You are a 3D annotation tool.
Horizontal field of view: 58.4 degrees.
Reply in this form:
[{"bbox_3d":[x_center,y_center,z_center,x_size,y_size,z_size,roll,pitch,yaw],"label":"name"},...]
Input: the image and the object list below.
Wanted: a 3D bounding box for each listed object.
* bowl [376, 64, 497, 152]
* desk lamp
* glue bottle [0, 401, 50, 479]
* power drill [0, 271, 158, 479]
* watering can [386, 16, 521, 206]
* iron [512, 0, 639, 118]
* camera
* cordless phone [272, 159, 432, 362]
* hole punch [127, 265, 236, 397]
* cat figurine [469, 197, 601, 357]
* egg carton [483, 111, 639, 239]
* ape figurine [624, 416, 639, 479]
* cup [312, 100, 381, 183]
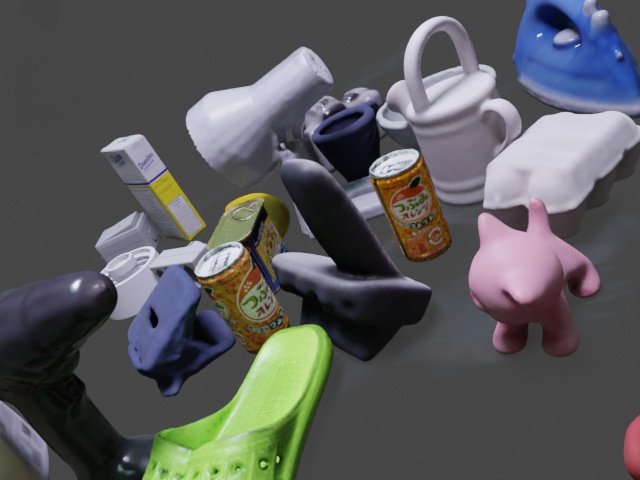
[{"bbox_3d":[0.165,-0.167,0.779,0.167,0.075,0.167,-21,28,12],"label":"bowl"},{"bbox_3d":[-0.030,-0.113,0.709,0.203,0.214,0.118,-19,28,17],"label":"desk lamp"},{"bbox_3d":[-0.318,0.165,0.528,0.037,0.173,0.078,-34,28,-12],"label":"glue bottle"},{"bbox_3d":[-0.196,0.123,0.451,0.229,0.209,0.076,-13,30,26],"label":"power drill"},{"bbox_3d":[0.140,-0.143,0.626,0.172,0.194,0.101,-1,37,41],"label":"watering can"},{"bbox_3d":[0.320,-0.251,0.709,0.118,0.142,0.258,-24,27,7],"label":"iron"},{"bbox_3d":[0.019,-0.189,0.922,0.143,0.101,0.136,-36,28,-16],"label":"camera"},{"bbox_3d":[0.005,0.002,0.506,0.094,0.185,0.147,-42,30,-26],"label":"cordless phone"},{"bbox_3d":[-0.158,0.092,0.601,0.101,0.091,0.108,-36,28,-15],"label":"hole punch"},{"bbox_3d":[0.149,0.021,0.415,0.067,0.118,0.128,-3,36,39],"label":"cat figurine"},{"bbox_3d":[0.231,-0.068,0.549,0.150,0.069,0.107,-40,29,-23],"label":"egg carton"},{"bbox_3d":[0.191,0.094,0.278,0.076,0.092,0.077,-41,30,-25],"label":"ape figurine"},{"bbox_3d":[0.055,-0.131,0.793,0.091,0.095,0.118,5,41,47],"label":"cup"}]
